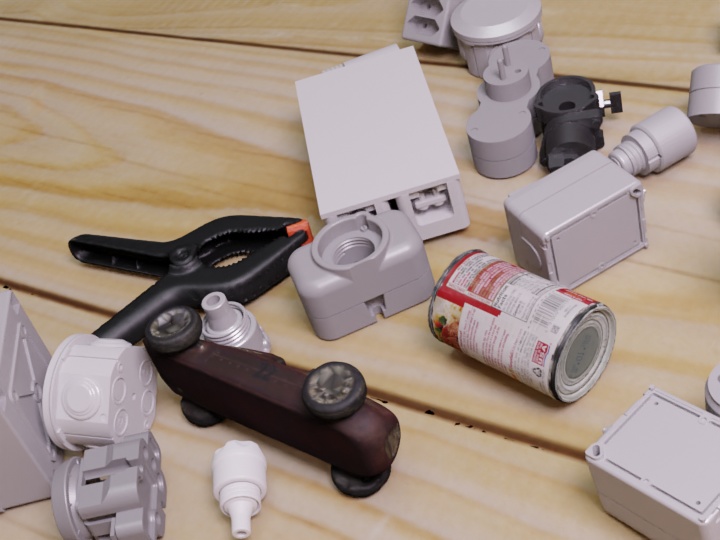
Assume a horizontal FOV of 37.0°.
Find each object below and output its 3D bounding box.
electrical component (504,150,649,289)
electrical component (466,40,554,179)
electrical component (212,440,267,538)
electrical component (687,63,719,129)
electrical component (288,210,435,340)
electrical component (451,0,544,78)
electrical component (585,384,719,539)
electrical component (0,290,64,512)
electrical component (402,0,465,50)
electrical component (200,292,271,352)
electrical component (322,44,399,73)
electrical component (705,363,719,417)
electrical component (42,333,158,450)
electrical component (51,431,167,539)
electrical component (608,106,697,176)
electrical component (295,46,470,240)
[{"bbox_3d":[0.155,-0.038,0.753,0.096,0.061,0.061,-29,42,-11],"label":"electrical component"},{"bbox_3d":[0.121,-0.146,0.872,0.052,0.073,0.138,2,46,22],"label":"electrical component"},{"bbox_3d":[-0.075,0.139,0.675,0.035,0.035,0.061,-15,44,6],"label":"electrical component"},{"bbox_3d":[0.307,-0.109,0.779,0.138,0.052,0.073,5,86,33],"label":"electrical component"},{"bbox_3d":[0.000,0.000,0.774,0.095,0.059,0.053,-23,42,-4],"label":"electrical component"},{"bbox_3d":[0.124,-0.212,0.957,0.080,0.051,0.080,-11,42,10],"label":"electrical component"},{"bbox_3d":[0.173,0.114,0.591,0.062,0.061,0.096,-40,39,-19],"label":"electrical component"},{"bbox_3d":[-0.247,0.090,0.737,0.056,0.108,0.108,-14,42,2],"label":"electrical component"},{"bbox_3d":[0.087,-0.250,1.002,0.047,0.083,0.076,22,18,37],"label":"electrical component"},{"bbox_3d":[-0.093,0.043,0.762,0.048,0.062,0.048,-11,43,10],"label":"electrical component"},{"bbox_3d":[0.001,-0.168,0.964,0.081,0.043,0.043,-20,42,0],"label":"electrical component"},{"bbox_3d":[0.219,0.082,0.607,0.045,0.055,0.045,-11,43,10],"label":"electrical component"},{"bbox_3d":[-0.177,0.085,0.737,0.051,0.080,0.080,3,46,16],"label":"electrical component"},{"bbox_3d":[-0.160,0.144,0.684,0.057,0.058,0.078,-12,42,4],"label":"electrical component"},{"bbox_3d":[0.214,-0.091,0.803,0.078,0.040,0.040,-30,43,-11],"label":"electrical component"},{"bbox_3d":[0.016,-0.094,0.867,0.105,0.060,0.186,-16,42,4],"label":"electrical component"}]
